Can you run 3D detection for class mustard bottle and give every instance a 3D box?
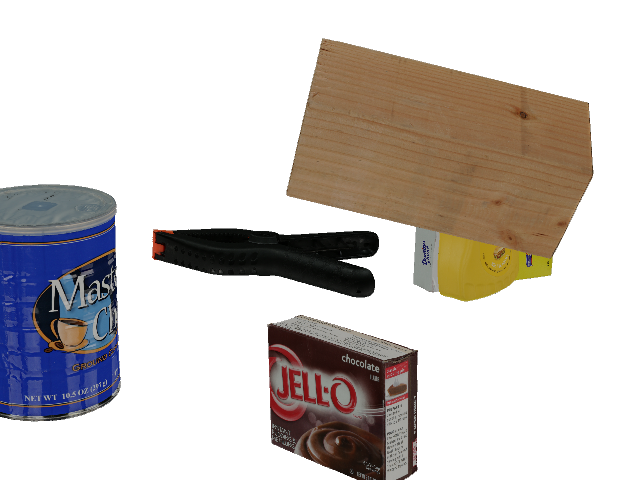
[{"bbox_3d":[0.151,-0.044,1.033,0.096,0.192,0.058,-21,25,-38],"label":"mustard bottle"}]

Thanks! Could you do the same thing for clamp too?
[{"bbox_3d":[-0.045,0.014,0.942,0.210,0.036,0.164,3,12,-3],"label":"clamp"}]

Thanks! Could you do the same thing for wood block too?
[{"bbox_3d":[0.087,-0.069,0.797,0.206,0.090,0.090,13,-45,-2],"label":"wood block"}]

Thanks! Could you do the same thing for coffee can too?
[{"bbox_3d":[-0.194,0.041,0.750,0.103,0.140,0.103,2,18,-1],"label":"coffee can"}]

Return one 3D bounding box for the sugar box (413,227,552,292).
[{"bbox_3d":[0.195,0.004,1.259,0.175,0.093,0.048,-8,18,-29],"label":"sugar box"}]

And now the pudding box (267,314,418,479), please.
[{"bbox_3d":[0.014,0.106,0.720,0.114,0.090,0.039,11,19,42],"label":"pudding box"}]
